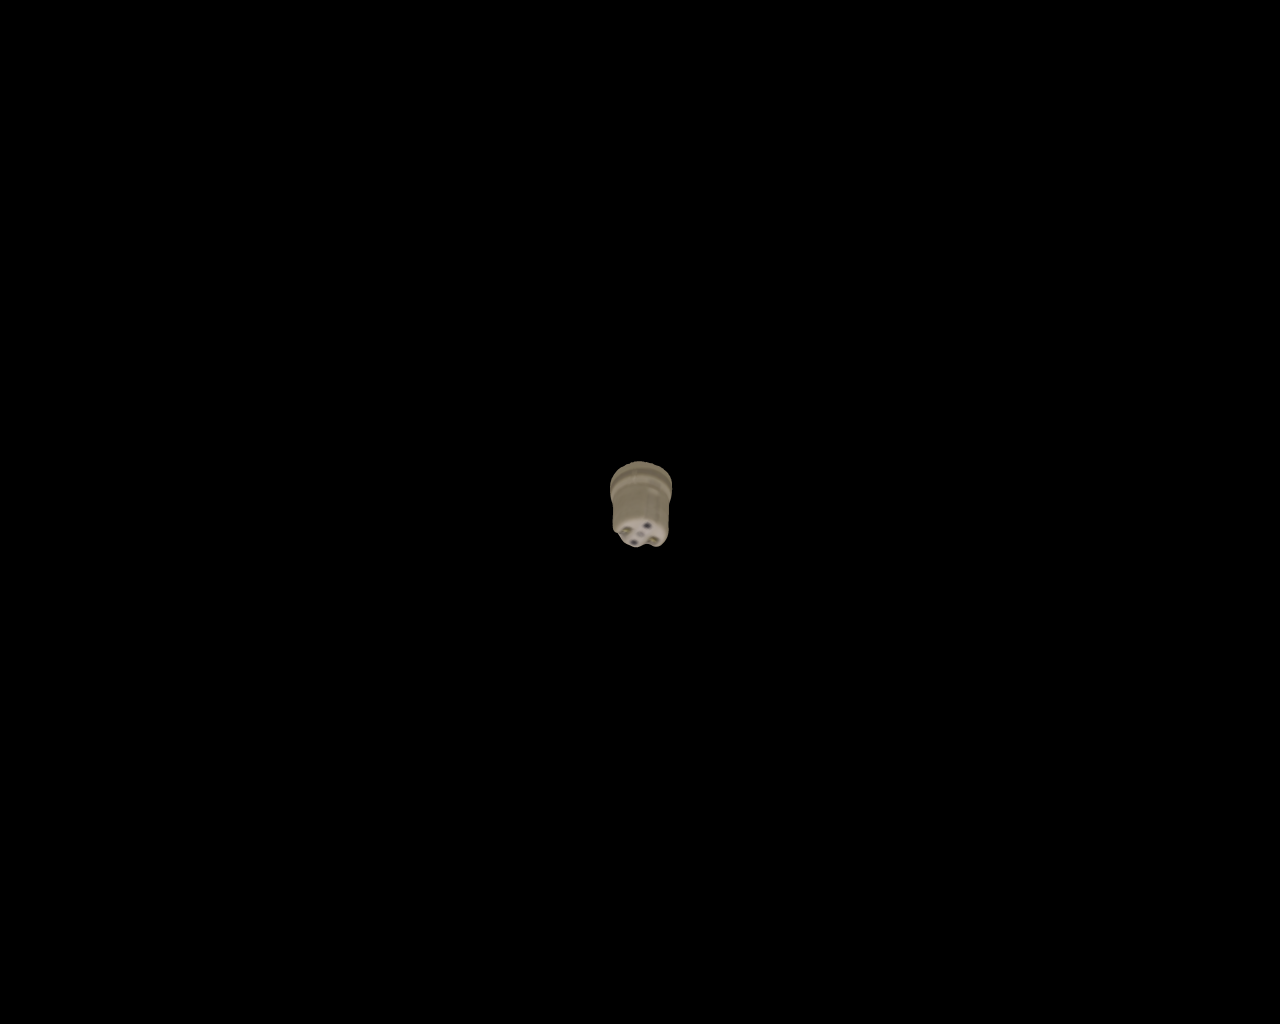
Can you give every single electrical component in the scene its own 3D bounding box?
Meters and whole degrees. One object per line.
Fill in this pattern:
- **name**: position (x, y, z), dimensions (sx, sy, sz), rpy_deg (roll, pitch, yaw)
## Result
- **electrical component**: position (0.001, -0.003, 0.650), dimensions (0.040, 0.046, 0.040), rpy_deg (0, -44, 0)
